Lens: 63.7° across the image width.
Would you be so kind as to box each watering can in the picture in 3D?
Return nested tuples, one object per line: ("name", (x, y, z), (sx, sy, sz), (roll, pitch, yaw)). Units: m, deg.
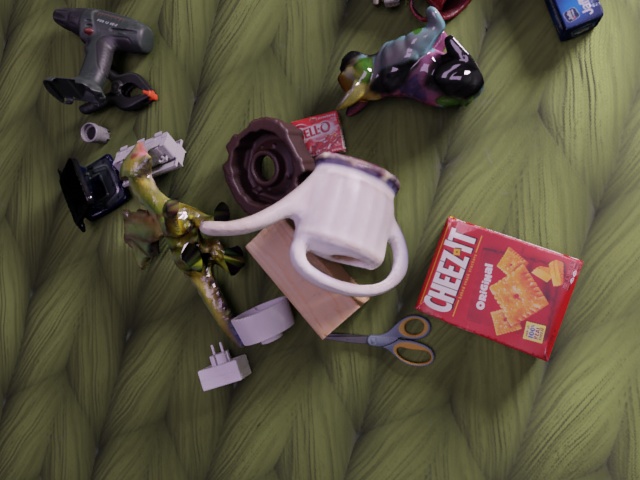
("watering can", (0.002, -0.041, 0.819), (0.346, 0.103, 0.228), (21, 70, -20))

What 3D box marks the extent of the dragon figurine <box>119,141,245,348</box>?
("dragon figurine", (-0.277, 0.016, 0.975), (0.243, 0.124, 0.405), (3, 112, 39))
